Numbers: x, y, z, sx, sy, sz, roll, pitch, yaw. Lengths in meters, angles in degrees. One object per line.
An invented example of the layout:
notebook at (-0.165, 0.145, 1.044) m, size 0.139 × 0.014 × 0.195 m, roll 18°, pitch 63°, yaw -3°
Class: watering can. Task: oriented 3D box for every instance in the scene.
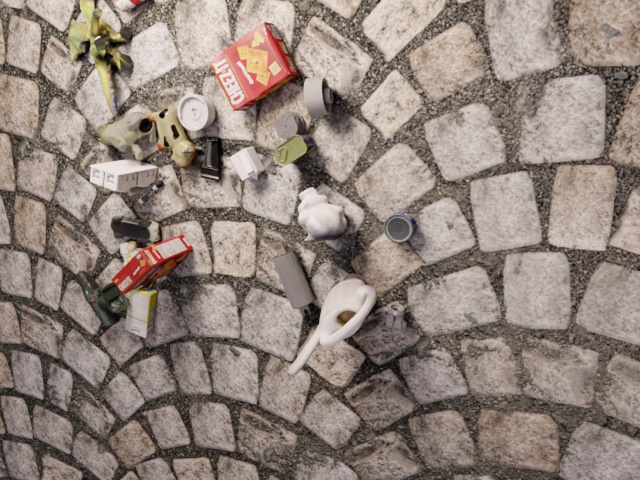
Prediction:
watering can at (0.037, 0.228, 1.461) m, size 0.103 × 0.229 × 0.343 m, roll 41°, pitch 115°, yaw -12°

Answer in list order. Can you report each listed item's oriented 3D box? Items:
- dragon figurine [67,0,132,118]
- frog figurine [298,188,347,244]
dragon figurine at (-0.725, -0.610, 1.653) m, size 0.244 × 0.123 × 0.406 m, roll 16°, pitch 107°, yaw 35°
frog figurine at (0.004, -0.074, 1.464) m, size 0.138 × 0.122 × 0.159 m, roll -10°, pitch 91°, yaw -10°
